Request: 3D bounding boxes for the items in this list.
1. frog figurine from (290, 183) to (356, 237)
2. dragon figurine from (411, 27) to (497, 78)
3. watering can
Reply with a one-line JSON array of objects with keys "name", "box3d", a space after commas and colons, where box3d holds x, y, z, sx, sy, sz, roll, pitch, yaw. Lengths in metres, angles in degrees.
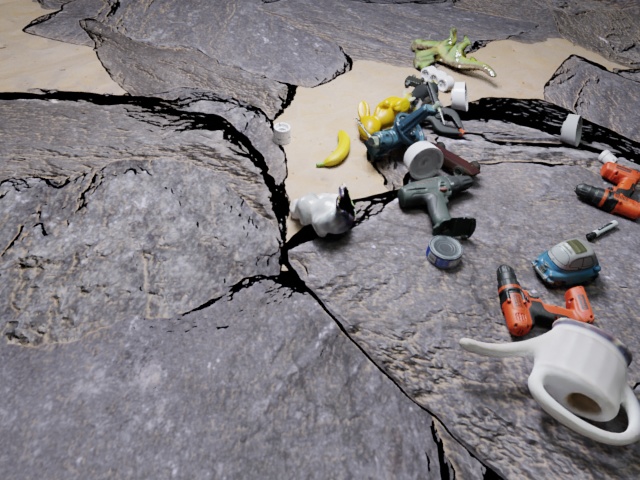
[{"name": "frog figurine", "box3d": [0.004, -0.065, 1.297, 0.158, 0.120, 0.141, -19, 46, 26]}, {"name": "dragon figurine", "box3d": [0.489, -0.713, 2.036, 0.243, 0.119, 0.419, -21, 46, -4]}, {"name": "watering can", "box3d": [0.462, 0.237, 1.001, 0.350, 0.101, 0.228, 33, 49, 17]}]
